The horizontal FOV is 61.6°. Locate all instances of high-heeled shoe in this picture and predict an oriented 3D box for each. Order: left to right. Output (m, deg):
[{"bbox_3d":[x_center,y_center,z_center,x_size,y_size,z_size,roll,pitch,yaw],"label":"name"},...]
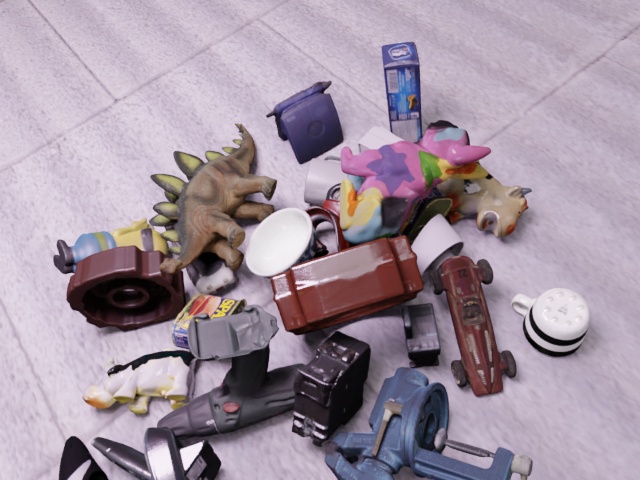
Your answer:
[{"bbox_3d":[-0.255,0.349,0.722,0.145,0.086,0.249,-27,62,-11],"label":"high-heeled shoe"}]

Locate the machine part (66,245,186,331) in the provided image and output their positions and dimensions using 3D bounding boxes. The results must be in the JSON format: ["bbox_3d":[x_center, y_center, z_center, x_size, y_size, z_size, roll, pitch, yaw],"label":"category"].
[{"bbox_3d":[-0.305,0.078,0.854,0.179,0.179,0.056,-15,54,0],"label":"machine part"}]

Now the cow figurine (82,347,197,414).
[{"bbox_3d":[-0.273,0.209,0.820,0.167,0.068,0.098,-3,51,4],"label":"cow figurine"}]

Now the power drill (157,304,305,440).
[{"bbox_3d":[-0.125,0.190,0.725,0.232,0.207,0.086,-10,37,-10],"label":"power drill"}]

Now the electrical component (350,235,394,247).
[{"bbox_3d":[0.079,-0.007,0.925,0.094,0.021,0.063,11,60,18],"label":"electrical component"}]

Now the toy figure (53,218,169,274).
[{"bbox_3d":[-0.348,0.025,0.914,0.180,0.082,0.089,-12,73,-43],"label":"toy figure"}]

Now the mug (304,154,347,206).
[{"bbox_3d":[0.034,-0.105,0.969,0.107,0.080,0.109,14,52,6],"label":"mug"}]

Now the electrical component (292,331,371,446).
[{"bbox_3d":[0.022,0.195,0.735,0.058,0.114,0.134,22,33,27],"label":"electrical component"}]

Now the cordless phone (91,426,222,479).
[{"bbox_3d":[-0.235,0.288,0.713,0.184,0.146,0.089,17,55,16],"label":"cordless phone"}]

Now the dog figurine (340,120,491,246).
[{"bbox_3d":[0.141,-0.083,0.795,0.219,0.108,0.191,-5,67,14],"label":"dog figurine"}]

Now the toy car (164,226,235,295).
[{"bbox_3d":[-0.215,0.013,0.944,0.073,0.056,0.202,-27,53,-15],"label":"toy car"}]

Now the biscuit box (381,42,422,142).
[{"bbox_3d":[0.149,-0.253,0.962,0.059,0.202,0.063,-6,56,8],"label":"biscuit box"}]

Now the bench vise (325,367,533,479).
[{"bbox_3d":[0.132,0.269,0.668,0.241,0.128,0.224,4,38,33],"label":"bench vise"}]

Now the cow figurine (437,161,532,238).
[{"bbox_3d":[0.266,-0.083,0.908,0.127,0.085,0.195,-25,56,1],"label":"cow figurine"}]

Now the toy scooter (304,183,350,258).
[{"bbox_3d":[-0.002,-0.003,0.896,0.184,0.075,0.135,-27,70,13],"label":"toy scooter"}]

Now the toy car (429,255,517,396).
[{"bbox_3d":[0.221,0.119,0.777,0.089,0.053,0.202,-10,73,0],"label":"toy car"}]

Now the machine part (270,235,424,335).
[{"bbox_3d":[0.039,0.071,0.771,0.201,0.201,0.087,-19,79,-2],"label":"machine part"}]

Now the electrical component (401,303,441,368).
[{"bbox_3d":[0.143,0.129,0.768,0.048,0.119,0.075,-8,54,5],"label":"electrical component"}]

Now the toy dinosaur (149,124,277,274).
[{"bbox_3d":[-0.176,-0.087,0.936,0.199,0.105,0.471,20,36,3],"label":"toy dinosaur"}]

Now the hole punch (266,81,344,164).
[{"bbox_3d":[-0.021,-0.222,1.032,0.142,0.115,0.092,-28,65,-8],"label":"hole punch"}]
